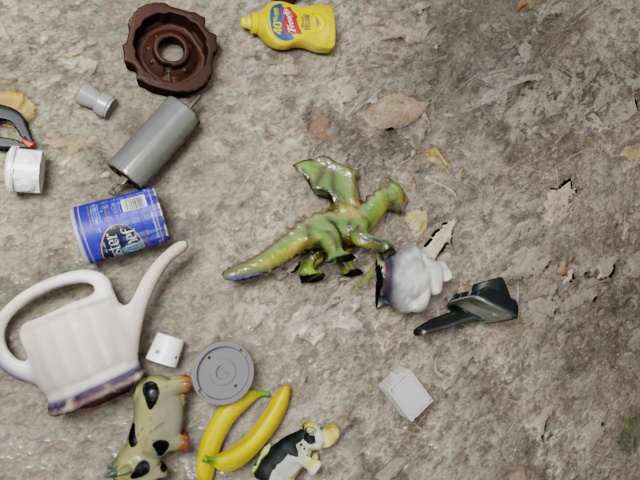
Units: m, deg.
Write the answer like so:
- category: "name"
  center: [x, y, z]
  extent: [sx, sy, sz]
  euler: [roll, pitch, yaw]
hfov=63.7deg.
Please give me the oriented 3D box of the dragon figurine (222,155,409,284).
- category: "dragon figurine"
  center: [0.003, -0.051, 1.018]
  extent: [0.411, 0.120, 0.247]
  euler: [-4, 67, -19]

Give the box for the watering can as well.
- category: "watering can"
  center: [-0.356, 0.148, 0.853]
  extent: [0.349, 0.103, 0.224]
  euler: [-22, 90, -9]

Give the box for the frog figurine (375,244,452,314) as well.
- category: "frog figurine"
  center: [0.195, 0.078, 1.033]
  extent: [0.159, 0.120, 0.140]
  euler: [0, 64, -6]
